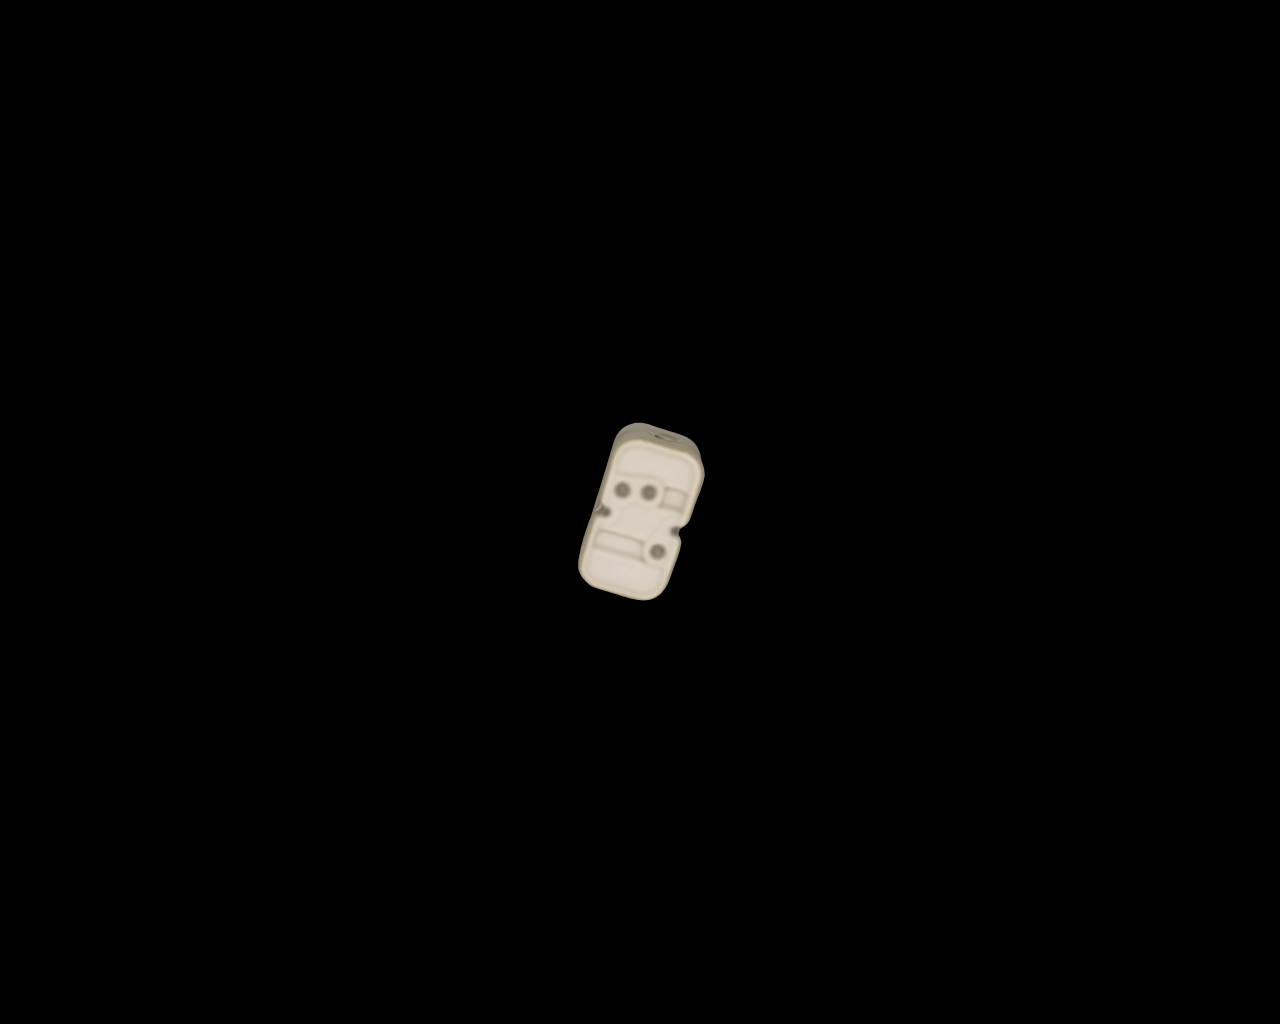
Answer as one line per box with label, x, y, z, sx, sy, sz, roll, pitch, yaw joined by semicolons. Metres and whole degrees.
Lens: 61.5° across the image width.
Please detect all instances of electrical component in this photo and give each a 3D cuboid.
electrical component;0.001;-0.003;0.650;0.054;0.095;0.059;17;16;-5
